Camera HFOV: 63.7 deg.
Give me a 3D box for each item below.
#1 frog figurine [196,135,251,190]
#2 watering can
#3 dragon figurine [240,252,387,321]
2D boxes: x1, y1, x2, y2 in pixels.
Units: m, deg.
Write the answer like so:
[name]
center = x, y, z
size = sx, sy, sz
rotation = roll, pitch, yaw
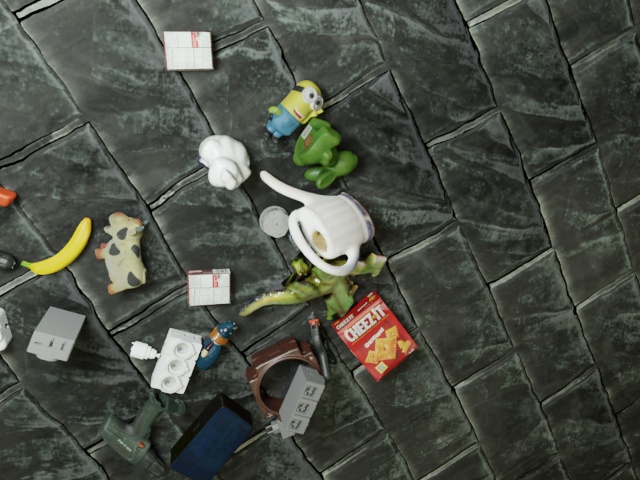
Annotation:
[frog figurine]
center = -0.230, -0.191, 1.254
size = 0.123, 0.161, 0.136
rotation = -45, 111, -2
[watering can]
center = 0.004, -0.068, 1.355
size = 0.227, 0.102, 0.351
rotation = -22, 72, -36
[dragon figurine]
center = 0.002, 0.146, 1.436
size = 0.409, 0.124, 0.239
rotation = -36, 118, 6
